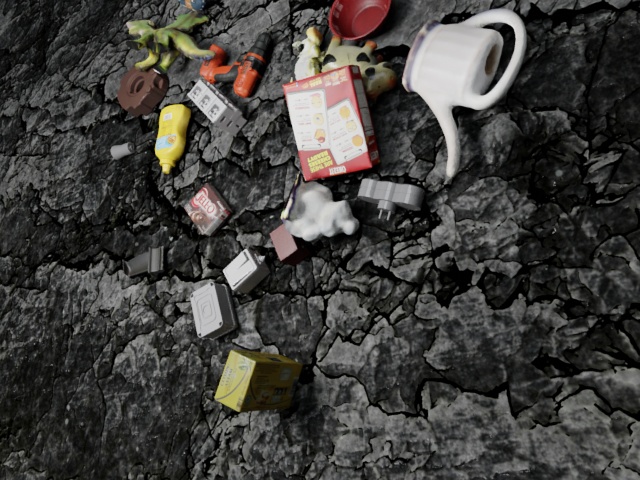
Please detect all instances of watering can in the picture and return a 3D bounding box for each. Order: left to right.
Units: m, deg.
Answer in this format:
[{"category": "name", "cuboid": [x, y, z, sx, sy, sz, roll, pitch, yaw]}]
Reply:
[{"category": "watering can", "cuboid": [0.259, -0.307, 1.015, 0.226, 0.348, 0.103, 27, -2, 36]}]

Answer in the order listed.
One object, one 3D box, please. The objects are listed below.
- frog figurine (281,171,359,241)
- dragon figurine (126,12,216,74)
[{"category": "frog figurine", "cuboid": [0.003, -0.055, 1.096, 0.159, 0.141, 0.120, 22, -48, -9]}, {"category": "dragon figurine", "cuboid": [-0.416, -0.598, 1.498, 0.411, 0.248, 0.119, 11, -32, 24]}]
